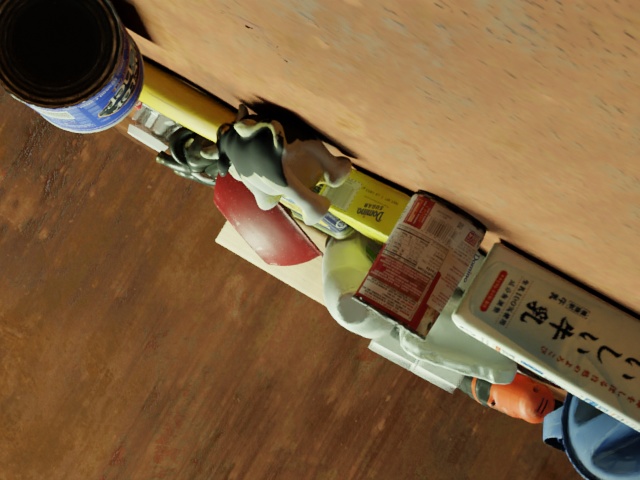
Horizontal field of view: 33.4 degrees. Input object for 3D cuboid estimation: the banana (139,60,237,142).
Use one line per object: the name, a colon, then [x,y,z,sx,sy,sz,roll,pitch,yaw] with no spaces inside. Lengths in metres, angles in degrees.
banana: [-0.132,-0.136,1.045,0.198,0.037,0.069,31,-164,14]

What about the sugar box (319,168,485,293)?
sugar box: [0.080,-0.006,0.974,0.093,0.048,0.176,29,176,38]

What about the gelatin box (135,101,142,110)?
gelatin box: [-0.268,-0.201,1.338,0.089,0.030,0.073,29,177,38]

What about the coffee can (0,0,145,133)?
coffee can: [-0.198,-0.144,0.847,0.103,0.103,0.140,31,177,-2]

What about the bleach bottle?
bleach bottle: [0.039,0.035,1.022,0.102,0.068,0.250,48,-169,-1]

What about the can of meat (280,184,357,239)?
can of meat: [-0.014,-0.053,1.013,0.083,0.057,0.102,35,175,-42]

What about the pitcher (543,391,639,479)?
pitcher: [0.335,0.195,0.993,0.242,0.145,0.149,29,-167,-37]

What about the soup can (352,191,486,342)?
soup can: [0.080,0.020,0.854,0.068,0.102,0.068,30,178,1]

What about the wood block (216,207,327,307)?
wood block: [-0.008,0.001,1.288,0.206,0.090,0.090,31,-148,-4]

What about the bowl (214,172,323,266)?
bowl: [-0.064,-0.025,1.143,0.162,0.055,0.162,50,179,0]

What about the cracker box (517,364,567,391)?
cracker box: [0.194,0.093,1.281,0.213,0.072,0.164,30,178,-10]

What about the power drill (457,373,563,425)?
power drill: [0.266,0.205,1.294,0.187,0.057,0.185,26,177,-23]
